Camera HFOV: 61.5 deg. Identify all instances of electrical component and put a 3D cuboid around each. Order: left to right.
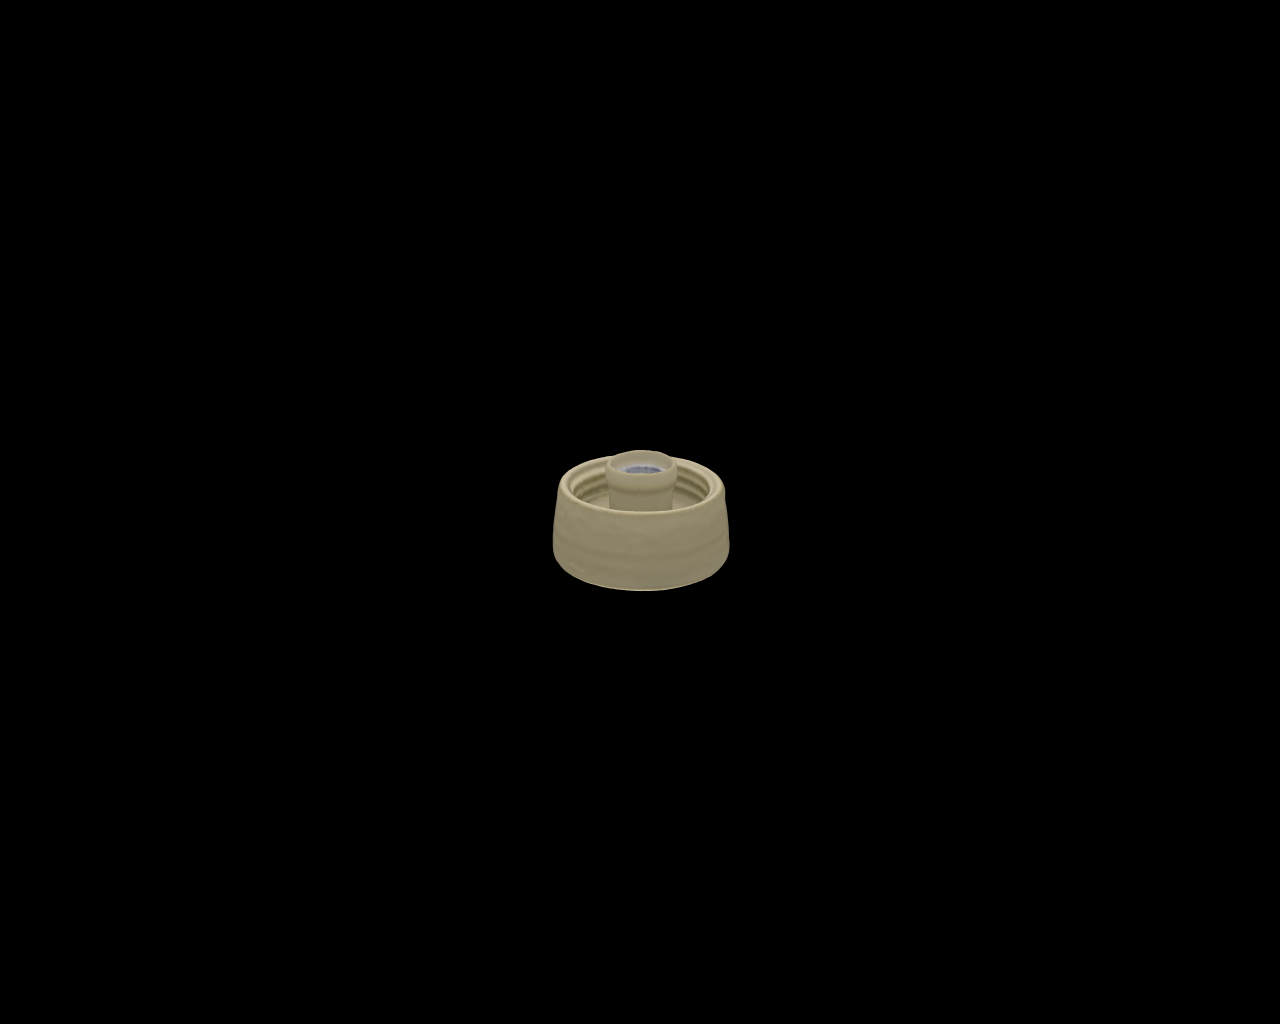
[{"bbox_3d":[0.001,-0.003,0.650,0.108,0.060,0.108,0,23,0],"label":"electrical component"}]
